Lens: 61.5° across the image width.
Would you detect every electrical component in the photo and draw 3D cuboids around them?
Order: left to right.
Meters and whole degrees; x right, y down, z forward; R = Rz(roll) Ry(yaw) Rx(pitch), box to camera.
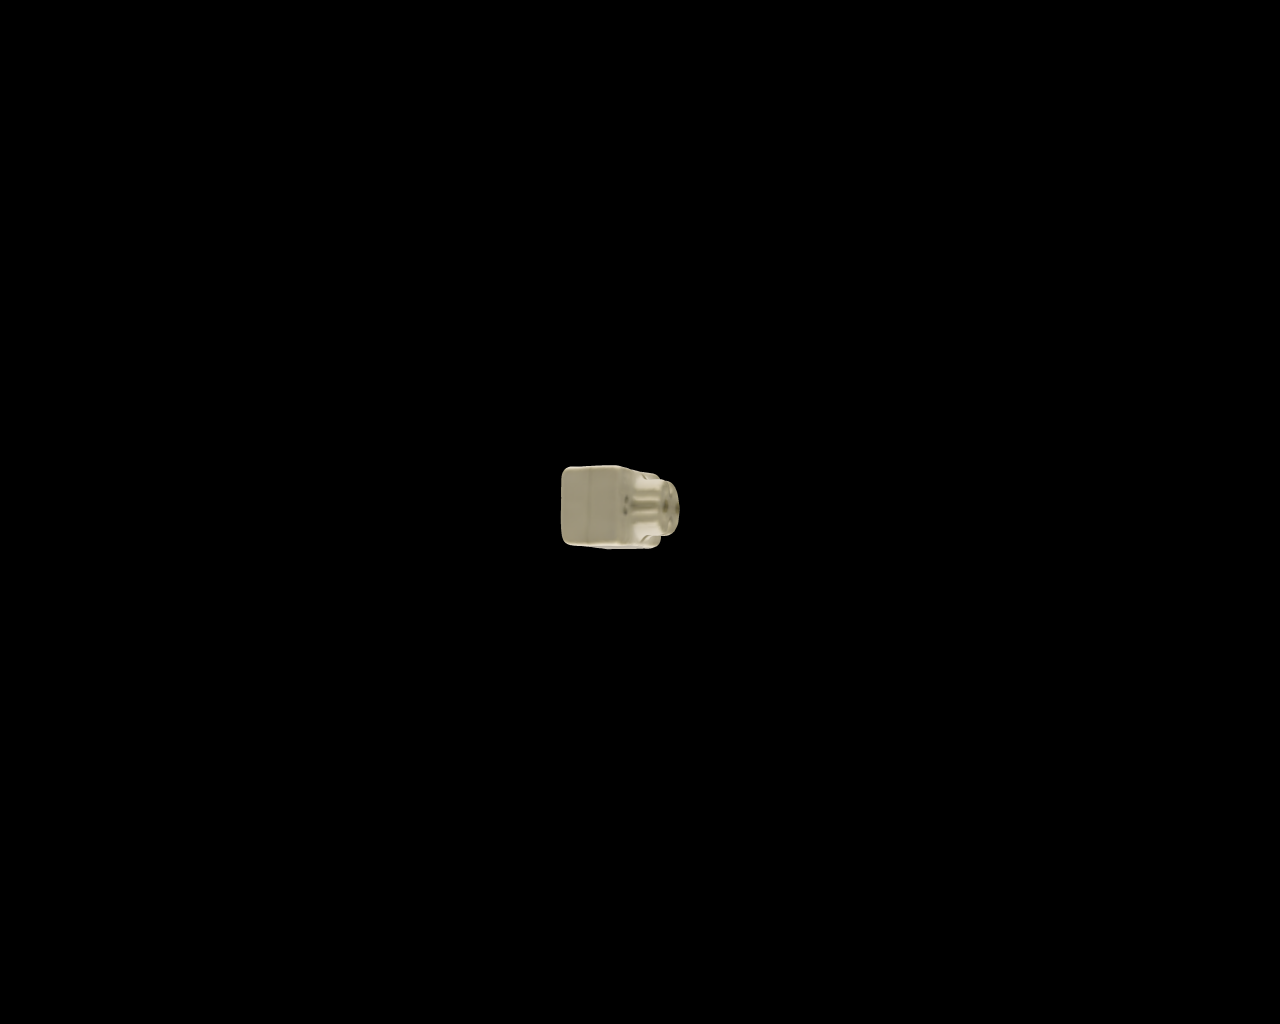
[{"bbox_3d":[0.001,-0.003,0.650,0.077,0.047,0.066,-2,-5,24],"label":"electrical component"}]
